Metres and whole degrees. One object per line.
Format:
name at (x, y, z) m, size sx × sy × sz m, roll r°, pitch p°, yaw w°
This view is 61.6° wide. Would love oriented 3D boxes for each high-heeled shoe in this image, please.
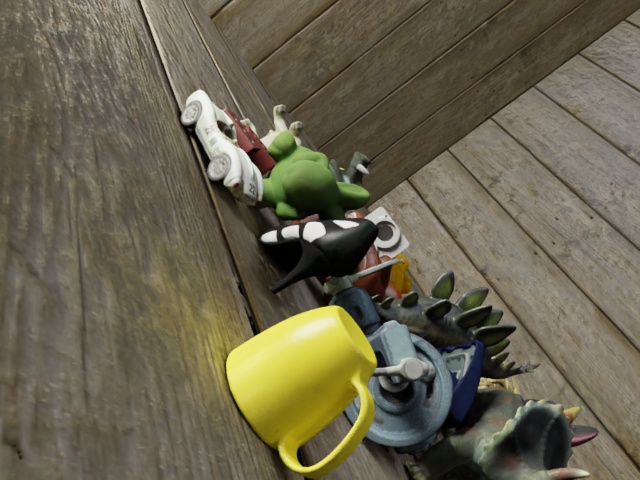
high-heeled shoe at (0.002, -0.005, 0.690) m, size 0.086 × 0.145 × 0.249 m, roll 52°, pitch 10°, yaw -15°

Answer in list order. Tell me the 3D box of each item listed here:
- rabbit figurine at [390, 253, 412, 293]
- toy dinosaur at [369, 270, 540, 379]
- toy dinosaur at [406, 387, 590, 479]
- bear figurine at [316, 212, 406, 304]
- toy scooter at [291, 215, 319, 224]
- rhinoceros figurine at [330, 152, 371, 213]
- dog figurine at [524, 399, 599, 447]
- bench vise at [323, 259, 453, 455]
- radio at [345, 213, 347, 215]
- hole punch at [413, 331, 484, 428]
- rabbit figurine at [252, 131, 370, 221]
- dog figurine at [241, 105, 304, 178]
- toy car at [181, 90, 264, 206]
rabbit figurine at (0.164, 0.131, 1.111) m, size 0.173 × 0.122 × 0.162 m, roll 50°, pitch 14°, yaw -25°
toy dinosaur at (0.205, 0.164, 0.847) m, size 0.470 × 0.198 × 0.105 m, roll 33°, pitch 23°, yaw -42°
toy dinosaur at (0.223, 0.255, 0.702) m, size 0.131 × 0.192 × 0.405 m, roll 56°, pitch 10°, yaw 3°
bear figurine at (0.069, 0.063, 0.856) m, size 0.195 × 0.120 × 0.132 m, roll 41°, pitch 19°, yaw -58°
toy scooter at (-0.002, -0.003, 0.903) m, size 0.183 × 0.075 × 0.135 m, roll 49°, pitch 12°, yaw -21°
rhinoceros figurine at (0.030, -0.083, 1.030) m, size 0.112 × 0.190 × 0.073 m, roll 27°, pitch 10°, yaw 0°
dog figurine at (0.336, 0.352, 0.838) m, size 0.191 × 0.219 × 0.108 m, roll 53°, pitch 12°, yaw -3°
bench vise at (0.070, 0.121, 0.575) m, size 0.240 × 0.129 × 0.223 m, roll 92°, pitch -15°, yaw -74°
radio at (0.010, -0.057, 1.173) m, size 0.229 × 0.073 × 0.131 m, roll 53°, pitch 9°, yaw -5°
hole punch at (0.149, 0.181, 0.688) m, size 0.142 × 0.092 × 0.116 m, roll 142°, pitch -50°, yaw -64°
rabbit figurine at (-0.018, -0.064, 0.751) m, size 0.159 × 0.121 × 0.170 m, roll 33°, pitch 3°, yaw -11°
dog figurine at (-0.072, -0.136, 1.042) m, size 0.172 × 0.121 × 0.190 m, roll 29°, pitch 40°, yaw -63°
toy car at (-0.133, -0.127, 0.741) m, size 0.202 × 0.056 × 0.073 m, roll 58°, pitch 10°, yaw 32°
